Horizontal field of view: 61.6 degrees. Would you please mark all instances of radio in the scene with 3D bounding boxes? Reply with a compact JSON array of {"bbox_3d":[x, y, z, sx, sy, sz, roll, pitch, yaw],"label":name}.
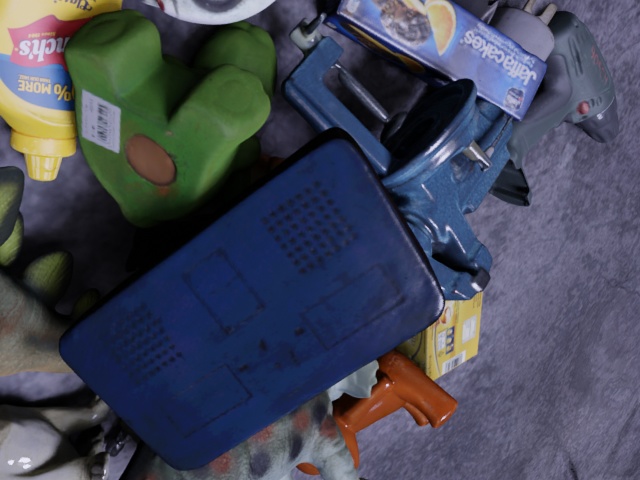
[{"bbox_3d":[-0.041,0.043,0.358,0.229,0.073,0.131,-35,101,12],"label":"radio"}]

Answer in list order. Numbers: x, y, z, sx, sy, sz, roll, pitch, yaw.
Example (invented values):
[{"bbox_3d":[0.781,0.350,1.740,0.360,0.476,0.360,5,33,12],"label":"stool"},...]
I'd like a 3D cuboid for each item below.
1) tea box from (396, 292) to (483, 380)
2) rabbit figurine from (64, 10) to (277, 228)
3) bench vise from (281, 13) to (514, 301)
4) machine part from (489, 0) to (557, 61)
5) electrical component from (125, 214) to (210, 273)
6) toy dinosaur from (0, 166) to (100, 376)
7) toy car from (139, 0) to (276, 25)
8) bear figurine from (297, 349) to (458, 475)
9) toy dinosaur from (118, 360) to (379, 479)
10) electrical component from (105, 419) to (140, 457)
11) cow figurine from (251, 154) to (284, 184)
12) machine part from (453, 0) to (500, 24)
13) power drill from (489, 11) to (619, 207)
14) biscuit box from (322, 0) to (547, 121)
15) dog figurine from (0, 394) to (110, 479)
[{"bbox_3d":[0.153,0.089,0.697,0.098,0.068,0.169,-21,123,-26],"label":"tea box"},{"bbox_3d":[-0.077,-0.090,0.396,0.170,0.121,0.159,-60,167,-45],"label":"rabbit figurine"},{"bbox_3d":[0.051,-0.066,0.435,0.240,0.129,0.223,44,80,-16],"label":"bench vise"},{"bbox_3d":[0.172,-0.155,0.577,0.079,0.079,0.243,29,96,-42],"label":"machine part"},{"bbox_3d":[-0.103,0.033,0.471,0.075,0.048,0.119,-11,143,20],"label":"electrical component"},{"bbox_3d":[-0.246,0.037,0.312,0.470,0.105,0.198,42,53,-56],"label":"toy dinosaur"},{"bbox_3d":[-0.026,-0.192,0.362,0.202,0.074,0.056,-26,135,-16],"label":"toy car"},{"bbox_3d":[0.052,0.229,0.659,0.196,0.132,0.120,-45,168,-17],"label":"bear figurine"},{"bbox_3d":[-0.075,0.179,0.472,0.405,0.131,0.192,-13,89,-48],"label":"toy dinosaur"},{"bbox_3d":[-0.151,0.187,0.531,0.102,0.078,0.045,-55,160,-5],"label":"electrical component"},{"bbox_3d":[-0.001,-0.002,0.529,0.195,0.086,0.127,16,97,-42],"label":"cow figurine"},{"bbox_3d":[0.117,-0.234,0.504,0.138,0.084,0.039,12,80,-48],"label":"machine part"},{"bbox_3d":[0.288,-0.141,0.667,0.207,0.086,0.231,-45,130,-3],"label":"power drill"},{"bbox_3d":[0.104,-0.176,0.481,0.202,0.063,0.059,23,98,-19],"label":"biscuit box"},{"bbox_3d":[-0.279,0.201,0.441,0.190,0.121,0.172,5,108,-22],"label":"dog figurine"}]
